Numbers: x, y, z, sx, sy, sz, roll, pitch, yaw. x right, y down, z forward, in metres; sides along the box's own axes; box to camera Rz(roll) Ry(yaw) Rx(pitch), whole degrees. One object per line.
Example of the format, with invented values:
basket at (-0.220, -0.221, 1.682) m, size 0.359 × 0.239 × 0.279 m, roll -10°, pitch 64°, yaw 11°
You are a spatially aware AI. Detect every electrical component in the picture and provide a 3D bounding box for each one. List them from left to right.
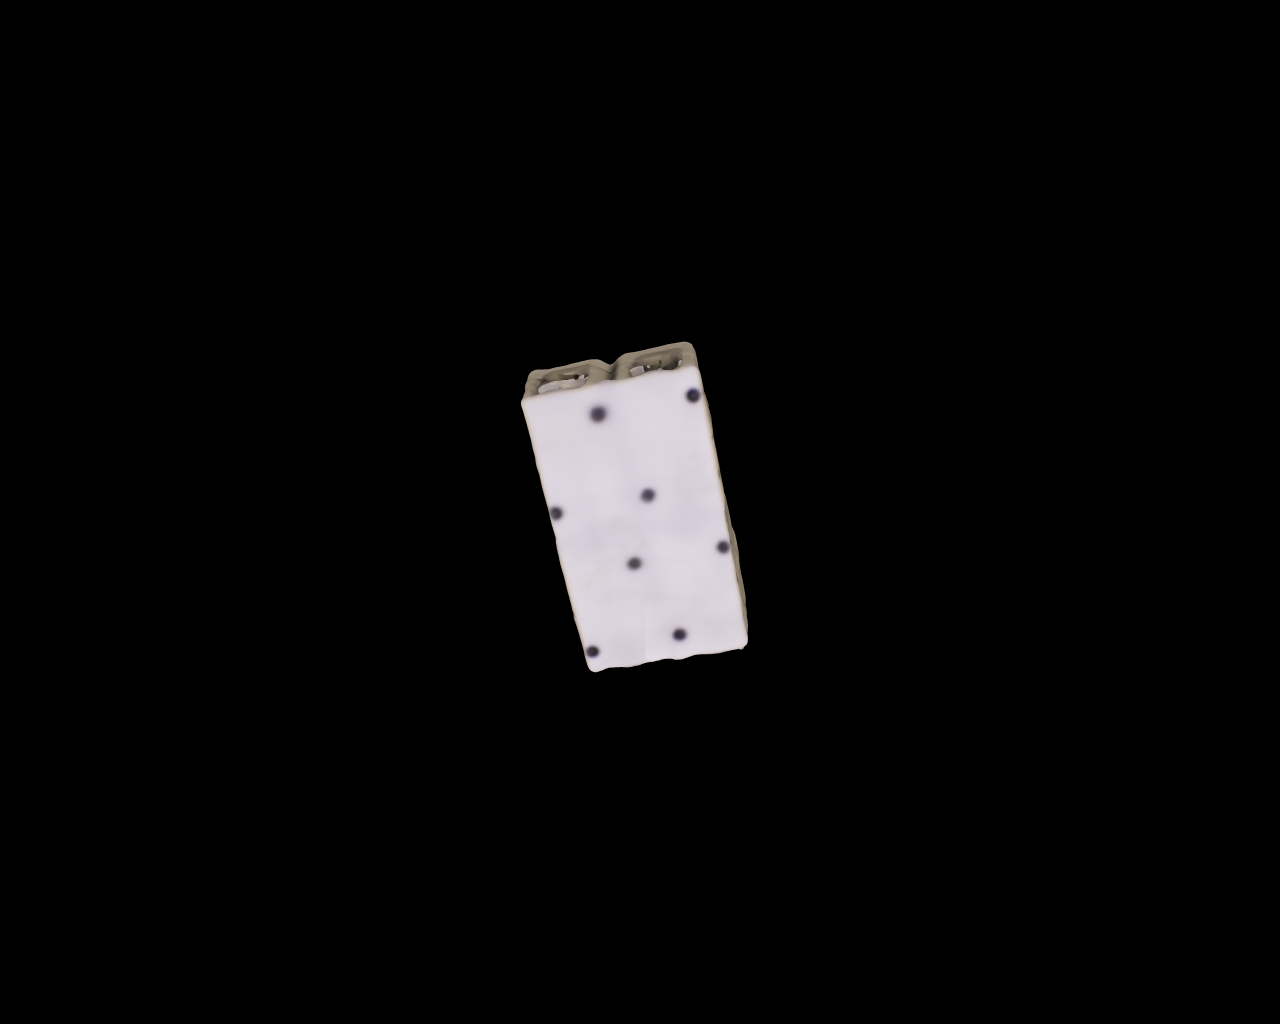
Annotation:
electrical component at (0.001, -0.003, 0.650) m, size 0.105 × 0.186 × 0.060 m, roll -11°, pitch 24°, yaw 5°
